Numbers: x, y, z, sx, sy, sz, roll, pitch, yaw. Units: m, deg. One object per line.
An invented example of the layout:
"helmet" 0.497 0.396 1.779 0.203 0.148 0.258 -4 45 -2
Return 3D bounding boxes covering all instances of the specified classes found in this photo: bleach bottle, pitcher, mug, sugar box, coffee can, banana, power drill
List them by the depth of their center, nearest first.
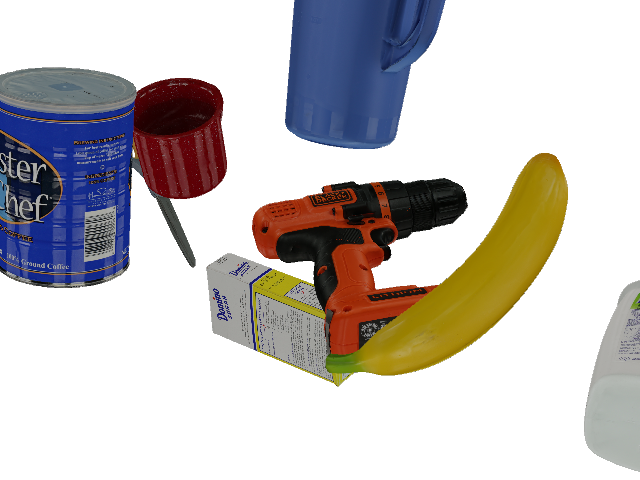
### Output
"banana" 0.089 0.016 0.609 0.197 0.037 0.070 -40 44 -20
"bleach bottle" 0.252 0.078 0.750 0.103 0.068 0.250 11 21 19
"coffee can" -0.192 -0.049 0.800 0.103 0.140 0.103 5 22 -2
"power drill" 0.051 0.016 0.837 0.184 0.057 0.188 -11 33 -9
"pitcher" 0.041 -0.210 0.984 0.145 0.243 0.149 9 16 4
"mug" -0.127 -0.101 1.011 0.093 0.081 0.117 15 47 20
"sugar box" -0.041 0.083 1.152 0.176 0.093 0.048 22 38 32

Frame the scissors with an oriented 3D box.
"scissors" -0.177 -0.075 1.210 0.016 0.201 0.096 -20 21 43
